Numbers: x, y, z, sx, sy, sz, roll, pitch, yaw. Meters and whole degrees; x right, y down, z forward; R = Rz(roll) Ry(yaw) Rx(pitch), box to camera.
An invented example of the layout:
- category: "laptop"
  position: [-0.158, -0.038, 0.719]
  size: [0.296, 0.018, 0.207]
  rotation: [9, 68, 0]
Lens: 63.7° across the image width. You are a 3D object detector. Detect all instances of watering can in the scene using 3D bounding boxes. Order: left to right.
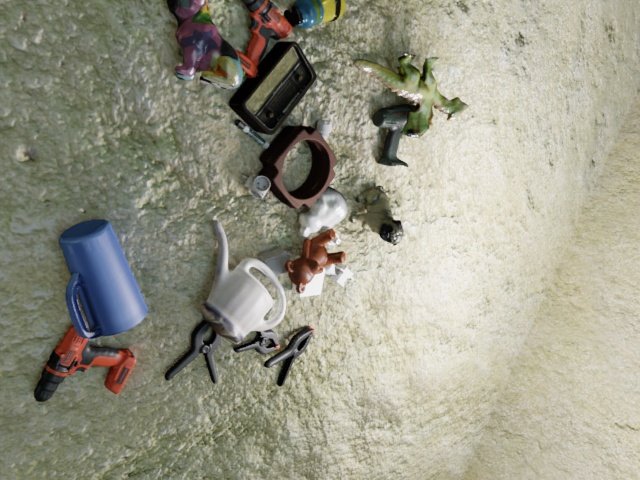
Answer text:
- category: "watering can"
  position: [-0.235, 0.131, 1.390]
  size: [0.228, 0.343, 0.104]
  rotation: [-49, 24, -23]

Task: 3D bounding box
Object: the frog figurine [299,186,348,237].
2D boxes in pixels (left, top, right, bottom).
- category: "frog figurine"
  position: [0.005, -0.077, 1.536]
  size: [0.123, 0.162, 0.134]
  rotation: [23, -29, 22]

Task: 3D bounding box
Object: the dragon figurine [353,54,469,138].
- category: "dragon figurine"
  position: [0.290, -0.442, 1.617]
  size: [0.411, 0.243, 0.122]
  rotation: [-6, 0, -23]
